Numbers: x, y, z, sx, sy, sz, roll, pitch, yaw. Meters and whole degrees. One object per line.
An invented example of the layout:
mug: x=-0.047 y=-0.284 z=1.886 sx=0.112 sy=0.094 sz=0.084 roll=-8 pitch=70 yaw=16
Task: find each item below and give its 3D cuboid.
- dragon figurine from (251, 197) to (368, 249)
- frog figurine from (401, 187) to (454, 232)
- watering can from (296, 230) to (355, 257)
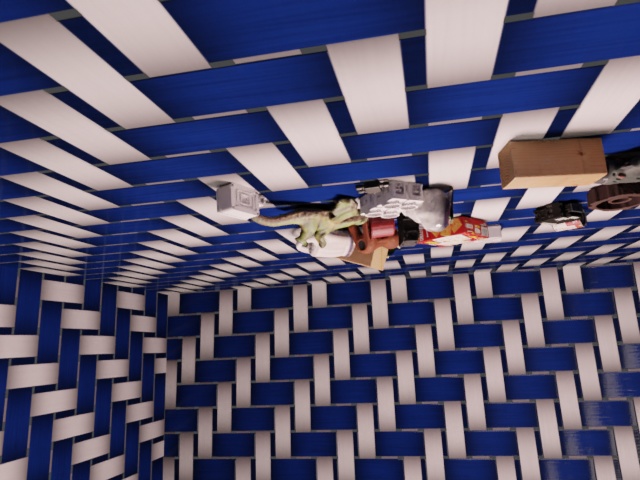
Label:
dragon figurine: x=0.005 y=-0.081 z=1.601 sx=0.240 sy=0.124 sz=0.409 roll=-32 pitch=156 yaw=31
frog figurine: x=0.308 y=-0.090 z=1.513 sx=0.159 sy=0.125 sz=0.134 roll=2 pitch=137 yaw=21
watering can: x=0.034 y=0.001 z=1.920 sx=0.224 sy=0.105 sz=0.343 roll=0 pitch=165 yaw=-14
